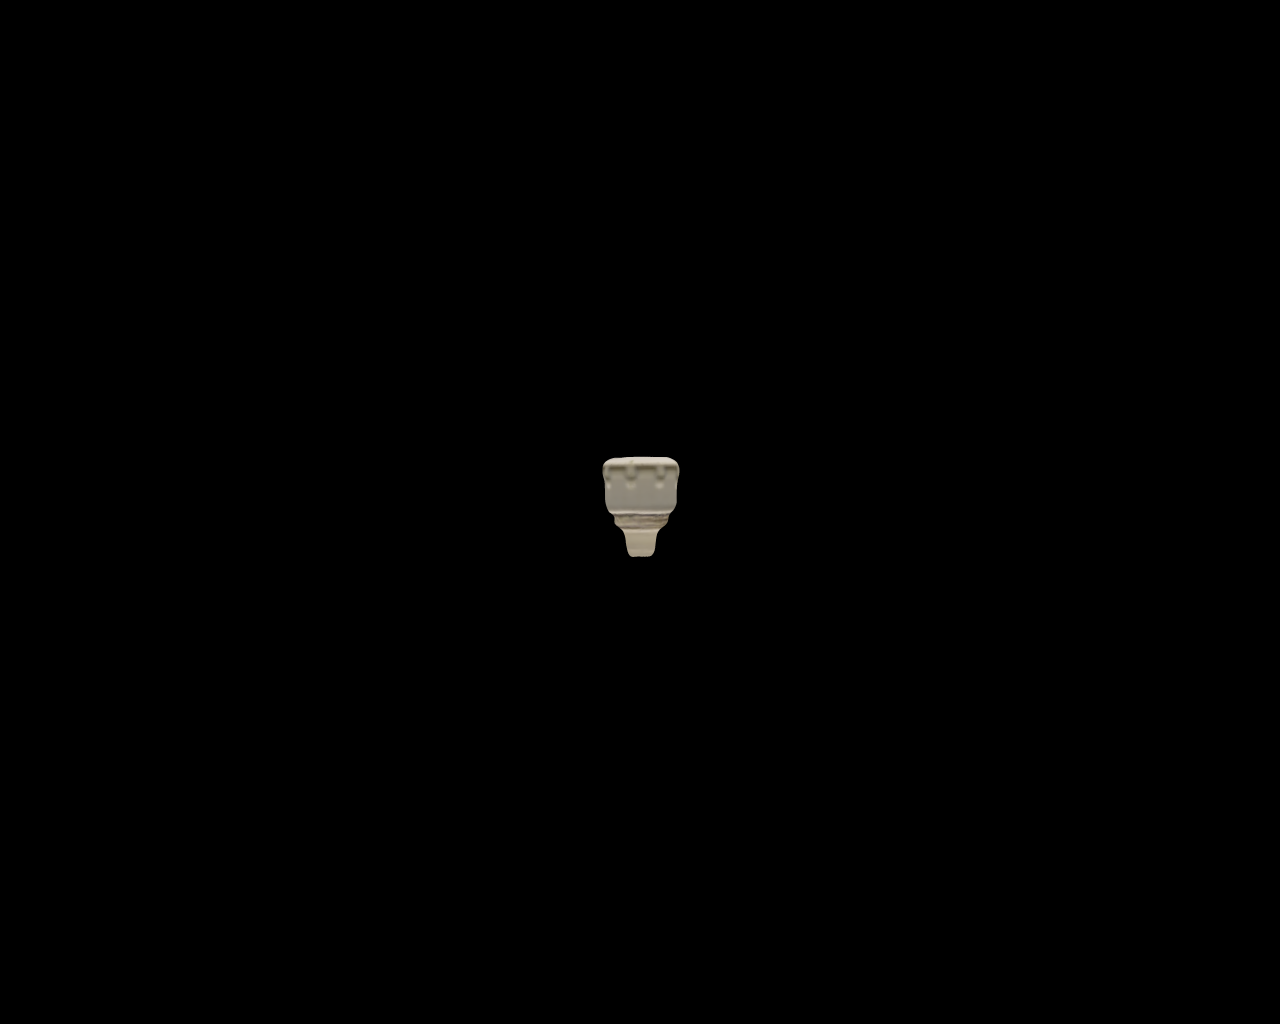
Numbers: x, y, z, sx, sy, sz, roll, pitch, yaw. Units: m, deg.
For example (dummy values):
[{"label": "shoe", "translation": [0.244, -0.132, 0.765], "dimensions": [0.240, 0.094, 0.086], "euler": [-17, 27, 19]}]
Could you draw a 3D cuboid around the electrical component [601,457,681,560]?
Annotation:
[{"label": "electrical component", "translation": [0.001, -0.003, 0.650], "dimensions": [0.048, 0.062, 0.048], "euler": [0, 2, 0]}]
